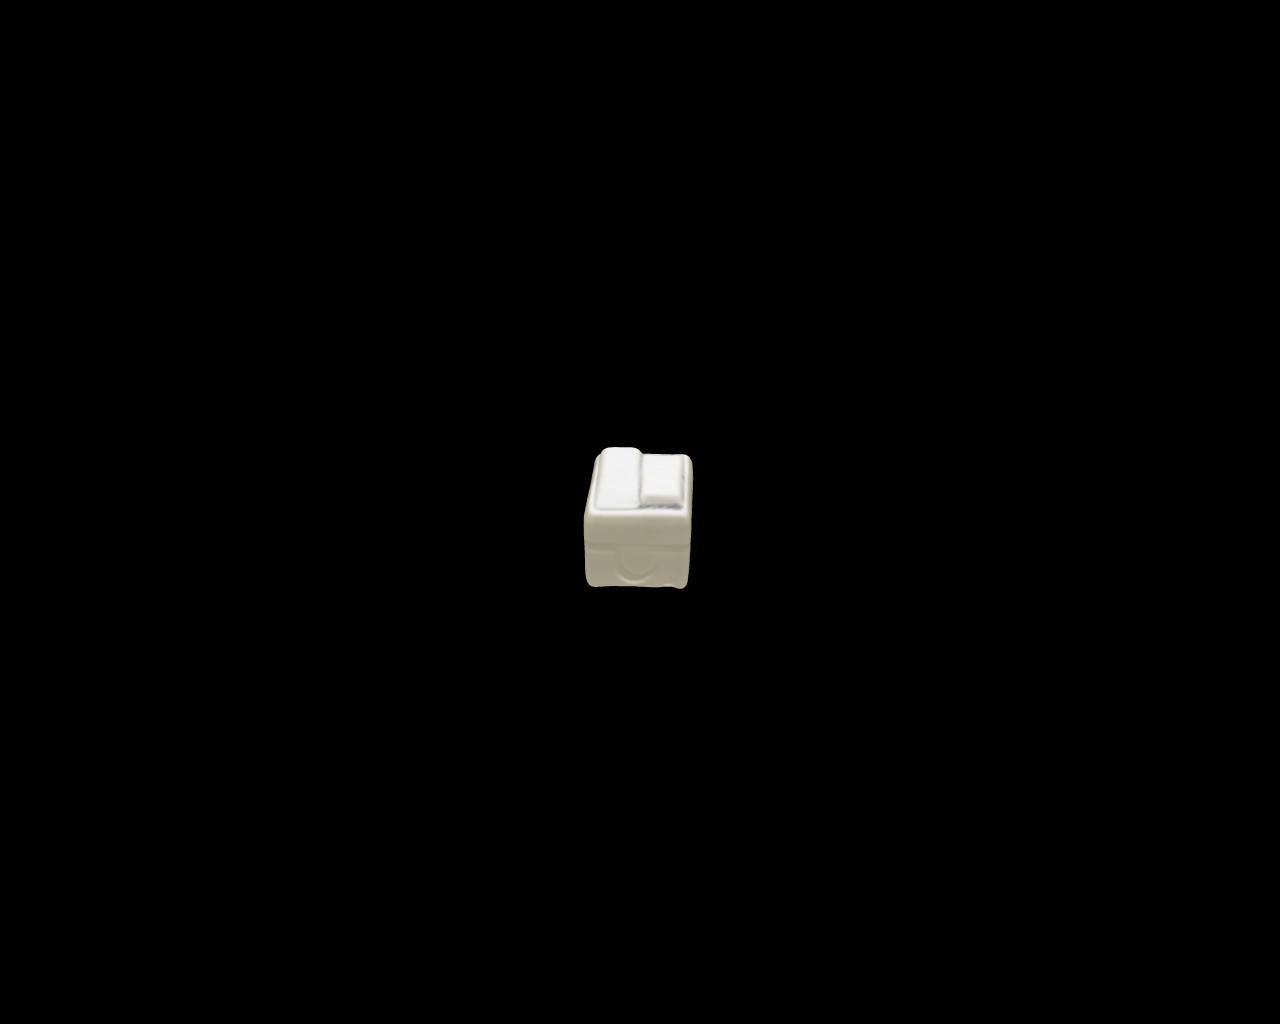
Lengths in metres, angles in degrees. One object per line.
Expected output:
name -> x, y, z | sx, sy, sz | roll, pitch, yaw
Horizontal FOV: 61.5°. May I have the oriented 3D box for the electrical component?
electrical component -> 0.001, -0.003, 0.650 | 0.062, 0.061, 0.096 | 2, 31, 3
